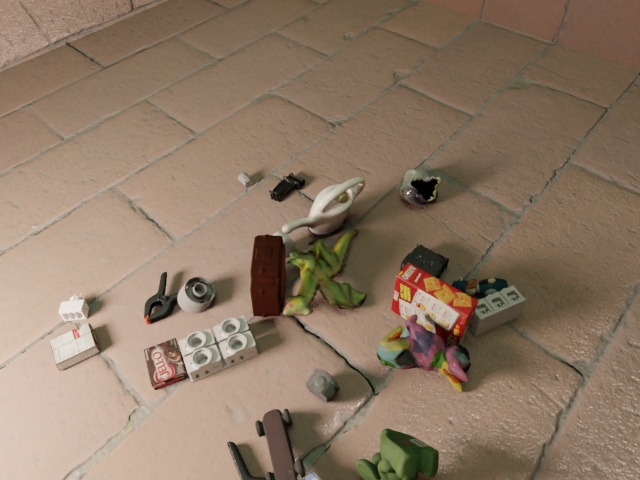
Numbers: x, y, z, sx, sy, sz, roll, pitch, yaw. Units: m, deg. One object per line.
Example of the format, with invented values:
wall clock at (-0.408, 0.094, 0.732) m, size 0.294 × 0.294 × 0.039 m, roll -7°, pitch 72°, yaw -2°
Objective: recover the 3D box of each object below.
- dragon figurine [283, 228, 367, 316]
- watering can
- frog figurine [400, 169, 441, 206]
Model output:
dragon figurine at (0.040, 0.107, 1.538) m, size 0.415 × 0.119 × 0.245 m, roll -24°, pitch 69°, yaw -37°
watering can at (0.005, -0.081, 1.619) m, size 0.352 × 0.220 × 0.105 m, roll -35°, pitch 74°, yaw -26°
frog figurine at (0.337, -0.183, 1.793) m, size 0.138 × 0.121 × 0.160 m, roll -27°, pitch 16°, yaw -10°
